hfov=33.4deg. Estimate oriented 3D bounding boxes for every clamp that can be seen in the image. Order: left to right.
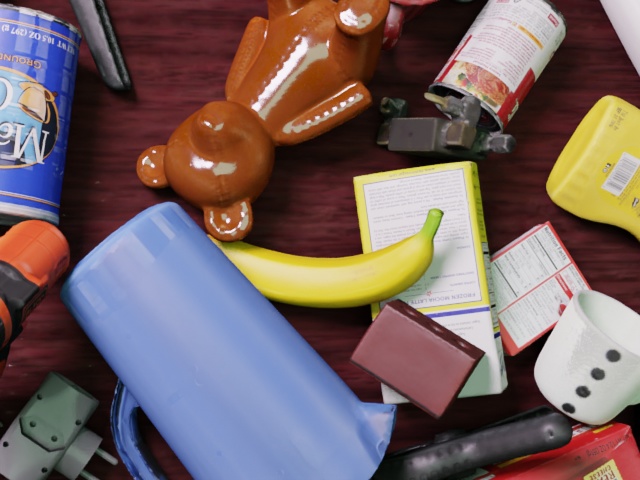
[{"bbox_3d":[-0.185,-0.221,0.797,0.210,0.036,0.164,28,97,2],"label":"clamp"},{"bbox_3d":[0.107,0.157,0.790,0.171,0.120,0.039,-19,77,-3],"label":"clamp"}]

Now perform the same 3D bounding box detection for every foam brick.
[{"bbox_3d":[0.071,0.084,0.769,0.078,0.053,0.051,32,100,13],"label":"foam brick"}]

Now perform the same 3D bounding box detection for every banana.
[{"bbox_3d":[0.002,0.018,0.795,0.198,0.037,0.069,-7,101,17],"label":"banana"}]

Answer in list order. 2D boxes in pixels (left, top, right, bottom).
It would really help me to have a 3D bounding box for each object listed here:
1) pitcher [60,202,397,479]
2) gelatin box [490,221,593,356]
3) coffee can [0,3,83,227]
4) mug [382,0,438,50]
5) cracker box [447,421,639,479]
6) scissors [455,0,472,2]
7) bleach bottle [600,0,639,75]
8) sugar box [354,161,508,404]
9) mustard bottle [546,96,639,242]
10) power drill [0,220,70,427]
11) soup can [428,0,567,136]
[{"bbox_3d":[-0.078,0.102,0.762,0.149,0.145,0.243,-40,90,-29],"label":"pitcher"},{"bbox_3d":[0.164,0.039,0.852,0.089,0.030,0.073,-33,90,-11],"label":"gelatin box"},{"bbox_3d":[-0.228,-0.085,0.754,0.102,0.103,0.140,7,84,-10],"label":"coffee can"},{"bbox_3d":[0.059,-0.204,0.825,0.093,0.081,0.117,7,84,-10],"label":"mug"},{"bbox_3d":[0.190,0.266,0.818,0.164,0.072,0.214,-20,90,-11],"label":"cracker box"},{"bbox_3d":[0.114,-0.281,0.874,0.096,0.016,0.202,-28,91,-11],"label":"scissors"},{"bbox_3d":[0.282,-0.209,0.877,0.102,0.068,0.251,-28,89,-12],"label":"bleach bottle"},{"bbox_3d":[0.085,0.032,0.816,0.093,0.048,0.176,-8,90,17],"label":"sugar box"},{"bbox_3d":[0.287,-0.032,0.860,0.191,0.058,0.096,27,107,-8],"label":"mustard bottle"},{"bbox_3d":[-0.235,0.093,0.684,0.057,0.184,0.188,31,120,-1],"label":"power drill"},{"bbox_3d":[0.141,-0.141,0.842,0.068,0.068,0.102,35,80,-6],"label":"soup can"}]
